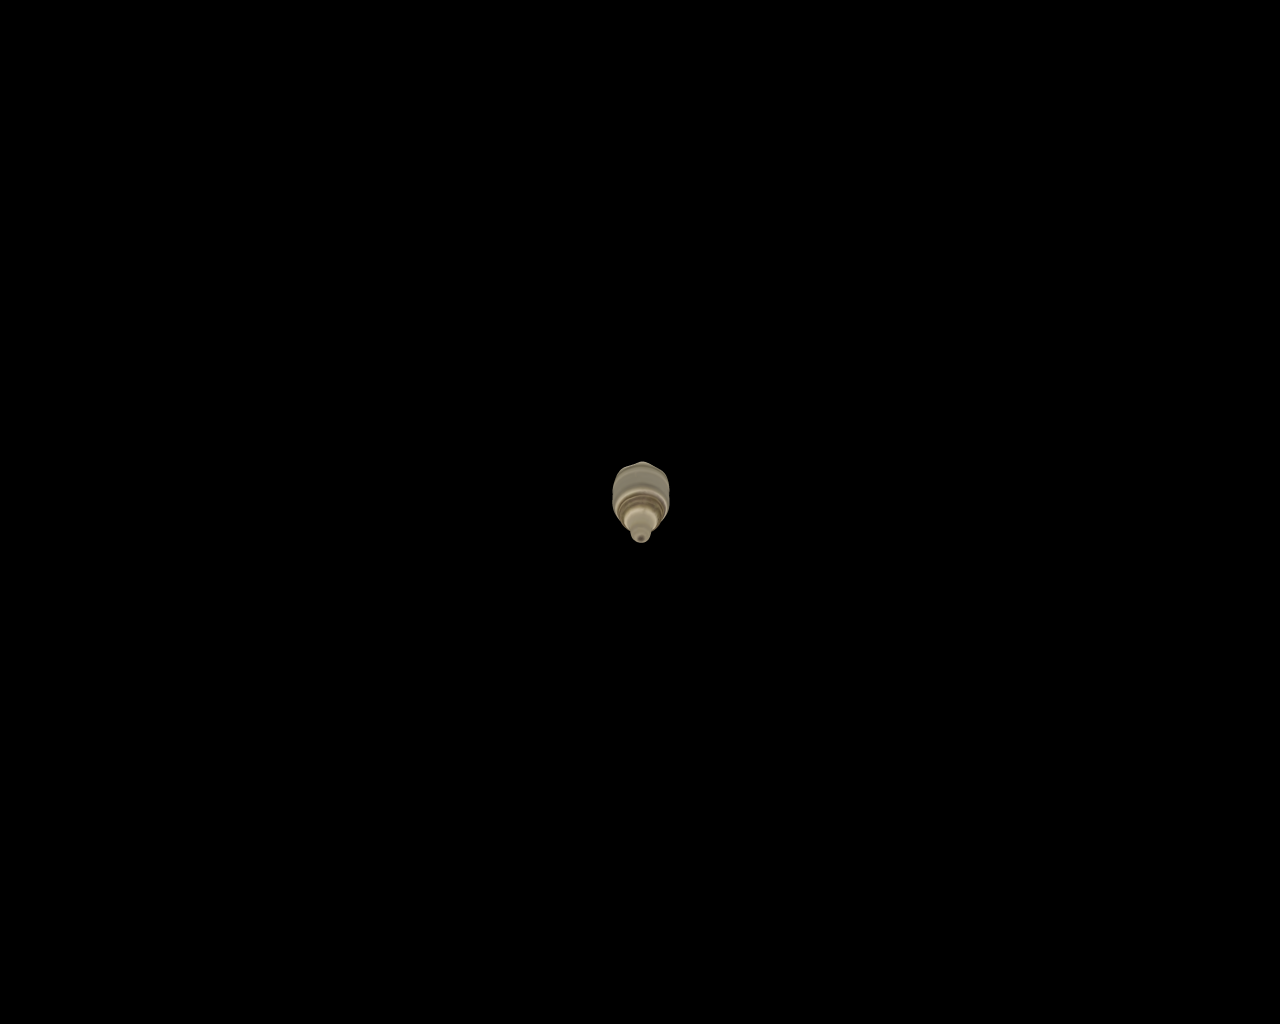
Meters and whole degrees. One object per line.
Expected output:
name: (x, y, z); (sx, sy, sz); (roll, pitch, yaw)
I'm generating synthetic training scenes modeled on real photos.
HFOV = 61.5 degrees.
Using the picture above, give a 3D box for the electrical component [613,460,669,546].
electrical component: (0.001, -0.003, 0.650); (0.035, 0.035, 0.061); (0, 37, 0)
